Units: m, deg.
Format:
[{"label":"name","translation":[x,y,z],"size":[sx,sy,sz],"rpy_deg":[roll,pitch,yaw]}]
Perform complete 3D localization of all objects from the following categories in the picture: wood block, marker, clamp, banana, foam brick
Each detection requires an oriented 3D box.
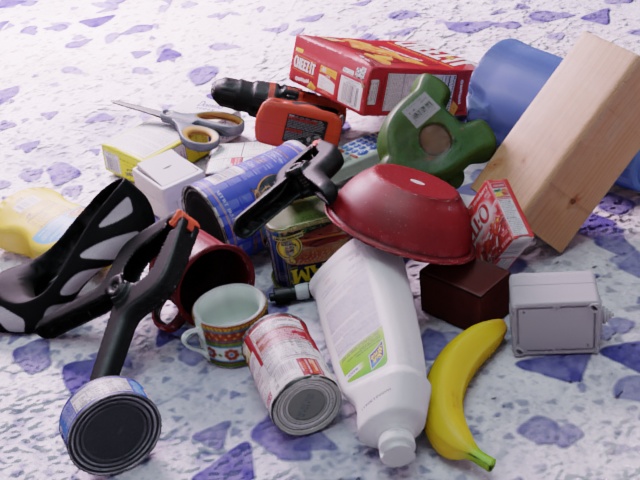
[{"label":"wood block","translation":[0.270,-0.104,1.136],"size":[0.206,0.090,0.090],"rpy_deg":[-54,39,7]},{"label":"marker","translation":[0.006,0.050,1.131],"size":[0.121,0.020,0.020],"rpy_deg":[-11,33,-4]},{"label":"clamp","translation":[-0.203,0.055,1.076],"size":[0.165,0.036,0.210],"rpy_deg":[29,83,47]},{"label":"banana","translation":[0.128,0.134,0.964],"size":[0.069,0.037,0.197],"rpy_deg":[15,37,3]},{"label":"clamp","translation":[-0.011,-0.063,1.111],"size":[0.120,0.039,0.171],"rpy_deg":[-11,28,32]},{"label":"foam brick","translation":[0.146,0.051,1.068],"size":[0.078,0.051,0.052],"rpy_deg":[24,44,39]}]

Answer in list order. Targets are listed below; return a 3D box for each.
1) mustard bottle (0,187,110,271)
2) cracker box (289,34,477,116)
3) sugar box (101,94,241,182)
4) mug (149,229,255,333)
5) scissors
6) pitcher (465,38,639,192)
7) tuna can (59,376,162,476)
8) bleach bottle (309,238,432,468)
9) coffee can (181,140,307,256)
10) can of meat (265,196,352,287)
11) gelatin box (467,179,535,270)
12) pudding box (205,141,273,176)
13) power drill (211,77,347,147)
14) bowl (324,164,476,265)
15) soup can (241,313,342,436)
[{"label":"mustard bottle","translation":[-0.300,-0.005,1.249],"size":[0.192,0.058,0.096],"rpy_deg":[20,43,37]},{"label":"cracker box","translation":[0.093,-0.220,1.416],"size":[0.213,0.072,0.164],"rpy_deg":[-6,26,-37]},{"label":"sugar box","translation":[-0.197,-0.136,1.437],"size":[0.093,0.048,0.175],"rpy_deg":[24,41,37]},{"label":"mug","translation":[-0.135,0.045,1.121],"size":[0.117,0.093,0.082],"rpy_deg":[-55,39,-4]},{"label":"scissors","translation":[-0.200,-0.152,1.403],"size":[0.202,0.016,0.096],"rpy_deg":[7,37,13]},{"label":"pitcher","translation":[0.309,-0.150,1.275],"size":[0.243,0.144,0.149],"rpy_deg":[28,87,38]},{"label":"tuna can","translation":[-0.185,0.163,0.941],"size":[0.086,0.086,0.034],"rpy_deg":[-21,34,-19]},{"label":"bleach bottle","translation":[0.048,0.106,0.983],"size":[0.103,0.068,0.251],"rpy_deg":[-46,30,27]},{"label":"coffee can","translation":[-0.072,-0.041,1.211],"size":[0.140,0.103,0.103],"rpy_deg":[-26,37,-25]},{"label":"can of meat","translation":[-0.007,0.001,1.150],"size":[0.102,0.084,0.057],"rpy_deg":[-14,33,-8]},{"label":"gelatin box","translation":[0.176,-0.008,1.097],"size":[0.030,0.089,0.073],"rpy_deg":[-6,59,-24]},{"label":"pudding box","translation":[-0.086,-0.091,1.349],"size":[0.113,0.039,0.090],"rpy_deg":[-3,30,4]},{"label":"power drill","translation":[-0.049,-0.163,1.360],"size":[0.184,0.057,0.187],"rpy_deg":[10,17,-8]},{"label":"bowl","translation":[0.088,-0.034,1.068],"size":[0.162,0.055,0.162],"rpy_deg":[16,20,-6]},{"label":"soup can","translation":[-0.027,0.122,0.983],"size":[0.068,0.068,0.102],"rpy_deg":[-16,34,-12]}]
